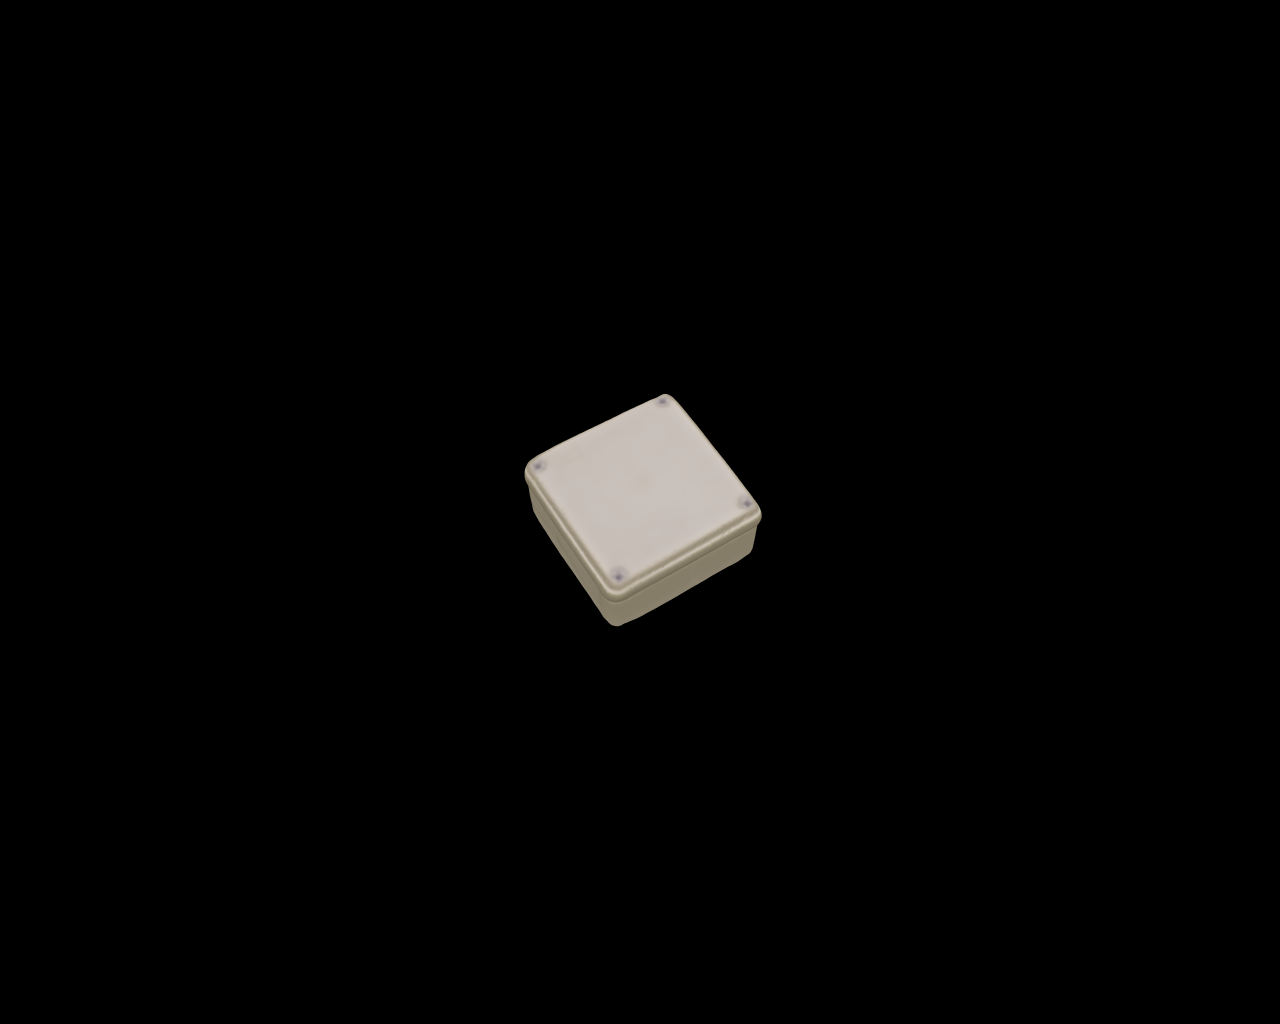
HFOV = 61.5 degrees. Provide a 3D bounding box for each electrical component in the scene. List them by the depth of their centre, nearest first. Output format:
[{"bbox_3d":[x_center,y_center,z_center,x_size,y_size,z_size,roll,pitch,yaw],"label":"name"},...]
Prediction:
[{"bbox_3d":[0.001,-0.003,0.650,0.109,0.109,0.056,-28,-28,-16],"label":"electrical component"}]
